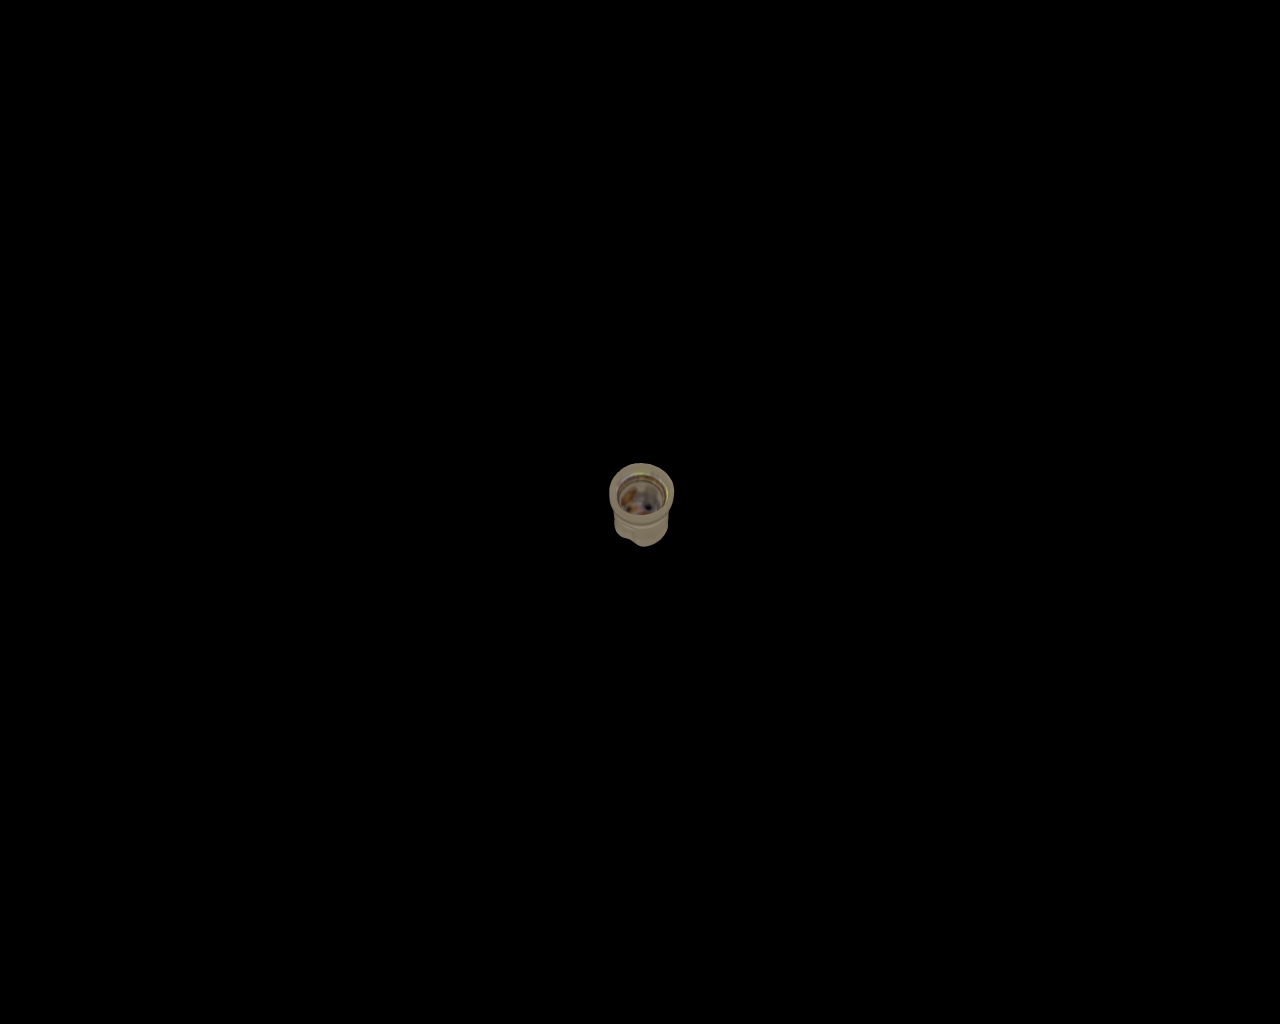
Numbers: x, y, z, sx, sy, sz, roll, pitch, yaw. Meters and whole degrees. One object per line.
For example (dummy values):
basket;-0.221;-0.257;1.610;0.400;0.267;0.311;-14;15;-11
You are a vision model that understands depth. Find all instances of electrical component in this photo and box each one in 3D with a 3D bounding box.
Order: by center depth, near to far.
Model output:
electrical component;0.001;-0.003;0.650;0.040;0.040;0.046;0;-30;0
